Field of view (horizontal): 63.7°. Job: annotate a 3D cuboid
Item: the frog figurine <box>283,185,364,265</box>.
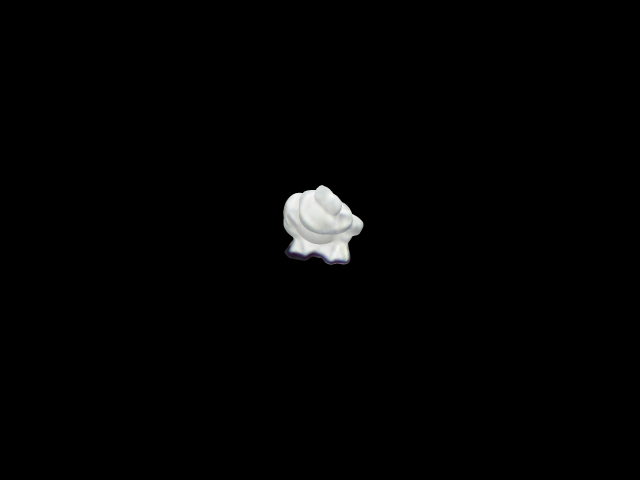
[{"bbox_3d":[0.003,-0.043,0.850,0.138,0.155,0.125,24,51,21],"label":"frog figurine"}]
